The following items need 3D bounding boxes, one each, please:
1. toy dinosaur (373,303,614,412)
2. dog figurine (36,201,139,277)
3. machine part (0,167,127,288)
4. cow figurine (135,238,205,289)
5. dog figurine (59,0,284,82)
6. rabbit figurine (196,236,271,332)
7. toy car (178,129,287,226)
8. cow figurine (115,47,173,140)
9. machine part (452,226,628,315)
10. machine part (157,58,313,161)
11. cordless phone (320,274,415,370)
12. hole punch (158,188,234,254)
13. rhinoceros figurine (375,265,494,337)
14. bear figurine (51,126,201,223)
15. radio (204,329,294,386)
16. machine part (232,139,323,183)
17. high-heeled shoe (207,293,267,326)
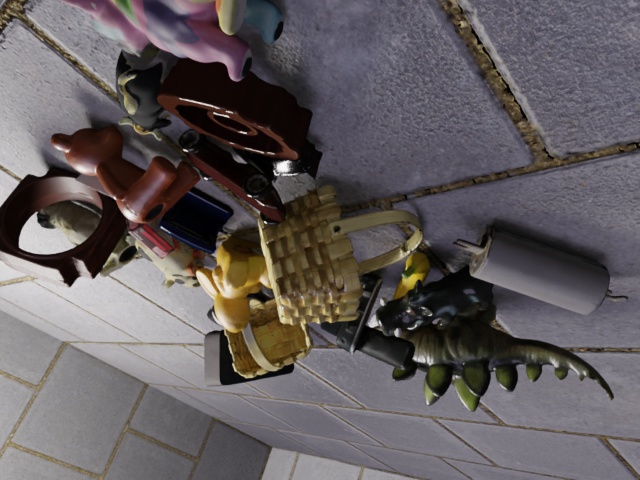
[{"bbox_3d":[0.241,0.180,0.903,0.472,0.198,0.105,-11,142,46],"label":"toy dinosaur"},{"bbox_3d":[-0.494,-0.027,1.153,0.191,0.121,0.172,40,175,17],"label":"dog figurine"},{"bbox_3d":[-0.487,-0.028,1.008,0.202,0.201,0.087,18,149,5],"label":"machine part"},{"bbox_3d":[-0.313,0.044,1.144,0.127,0.085,0.194,-4,146,27],"label":"cow figurine"},{"bbox_3d":[-0.151,-0.248,0.511,0.219,0.108,0.191,21,151,7],"label":"dog figurine"},{"bbox_3d":[-0.168,0.089,1.026,0.163,0.173,0.122,25,-156,38],"label":"rabbit figurine"},{"bbox_3d":[-0.119,-0.091,0.759,0.202,0.053,0.089,33,162,27],"label":"toy car"},{"bbox_3d":[-0.220,-0.179,0.683,0.068,0.098,0.167,17,152,-6],"label":"cow figurine"},{"bbox_3d":[0.303,0.042,0.749,0.243,0.079,0.079,18,152,1],"label":"machine part"},{"bbox_3d":[-0.098,-0.153,0.636,0.179,0.056,0.179,18,176,1],"label":"machine part"},{"bbox_3d":[0.102,0.139,0.934,0.088,0.146,0.184,30,169,-37],"label":"cordless phone"},{"bbox_3d":[-0.231,-0.025,0.969,0.142,0.092,0.116,25,155,-17],"label":"hole punch"},{"bbox_3d":[0.180,0.098,0.838,0.190,0.073,0.112,-24,160,8],"label":"rhinoceros figurine"},{"bbox_3d":[-0.308,-0.124,0.846,0.196,0.132,0.120,47,-170,10],"label":"bear figurine"},{"bbox_3d":[-0.174,0.281,1.331,0.073,0.131,0.229,-14,168,43],"label":"radio"},{"bbox_3d":[-0.061,-0.114,0.747,0.139,0.039,0.084,8,145,40],"label":"machine part"},{"bbox_3d":[-0.234,0.134,1.243,0.145,0.086,0.249,32,140,-33],"label":"high-heeled shoe"}]
